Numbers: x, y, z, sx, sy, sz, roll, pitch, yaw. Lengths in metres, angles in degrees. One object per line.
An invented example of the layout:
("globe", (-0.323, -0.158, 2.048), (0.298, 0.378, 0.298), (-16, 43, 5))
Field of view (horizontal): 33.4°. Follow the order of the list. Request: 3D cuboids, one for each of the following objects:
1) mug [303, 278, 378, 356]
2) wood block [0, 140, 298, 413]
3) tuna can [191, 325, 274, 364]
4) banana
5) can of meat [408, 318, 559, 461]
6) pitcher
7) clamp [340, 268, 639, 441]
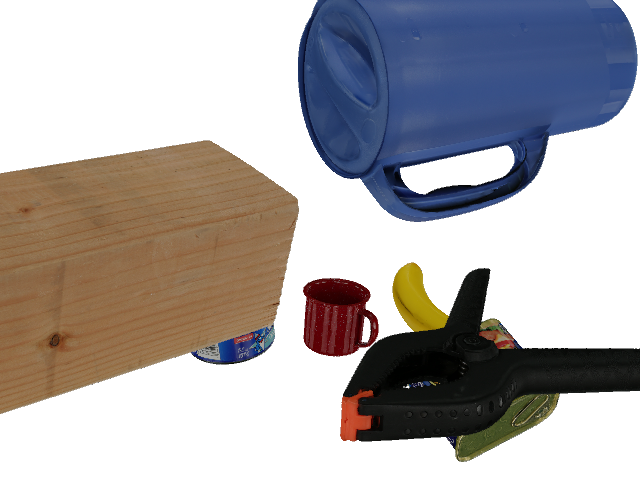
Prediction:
("mug", (0.029, 0.111, 1.470), (0.117, 0.081, 0.093), (18, 25, 30))
("wood block", (-0.122, 0.014, 0.583), (0.205, 0.091, 0.090), (-15, 38, -42))
("tuna can", (-0.086, 0.083, 1.017), (0.086, 0.034, 0.086), (-5, 25, 2))
("banana", (0.121, 0.076, 1.204), (0.069, 0.037, 0.198), (4, 23, -26))
("can of meat", (0.135, 0.123, 0.899), (0.102, 0.057, 0.084), (-23, 52, -18))
("pitcher", (0.117, -0.116, 0.801), (0.242, 0.149, 0.145), (-10, 32, -26))
("clamp", (0.089, 0.072, 0.665), (0.209, 0.036, 0.165), (-13, 27, -30))
